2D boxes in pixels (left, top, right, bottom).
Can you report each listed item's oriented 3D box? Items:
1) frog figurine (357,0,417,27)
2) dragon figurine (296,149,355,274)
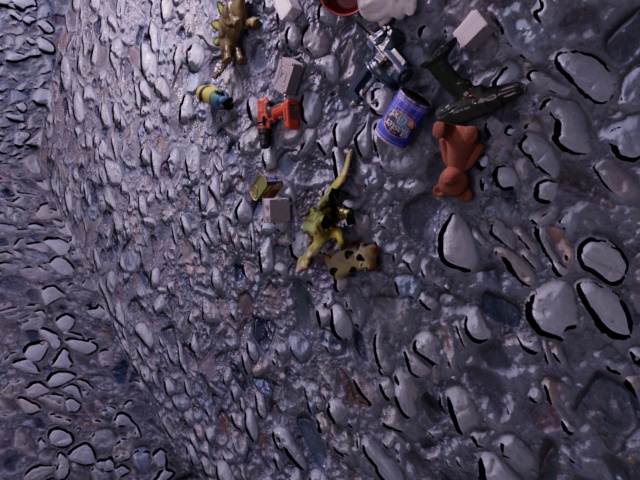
[{"bbox_3d":[0.187,-0.651,1.431,0.161,0.124,0.134,43,157,21],"label":"frog figurine"},{"bbox_3d":[0.005,-0.084,1.663,0.241,0.121,0.416,-10,60,57],"label":"dragon figurine"}]
